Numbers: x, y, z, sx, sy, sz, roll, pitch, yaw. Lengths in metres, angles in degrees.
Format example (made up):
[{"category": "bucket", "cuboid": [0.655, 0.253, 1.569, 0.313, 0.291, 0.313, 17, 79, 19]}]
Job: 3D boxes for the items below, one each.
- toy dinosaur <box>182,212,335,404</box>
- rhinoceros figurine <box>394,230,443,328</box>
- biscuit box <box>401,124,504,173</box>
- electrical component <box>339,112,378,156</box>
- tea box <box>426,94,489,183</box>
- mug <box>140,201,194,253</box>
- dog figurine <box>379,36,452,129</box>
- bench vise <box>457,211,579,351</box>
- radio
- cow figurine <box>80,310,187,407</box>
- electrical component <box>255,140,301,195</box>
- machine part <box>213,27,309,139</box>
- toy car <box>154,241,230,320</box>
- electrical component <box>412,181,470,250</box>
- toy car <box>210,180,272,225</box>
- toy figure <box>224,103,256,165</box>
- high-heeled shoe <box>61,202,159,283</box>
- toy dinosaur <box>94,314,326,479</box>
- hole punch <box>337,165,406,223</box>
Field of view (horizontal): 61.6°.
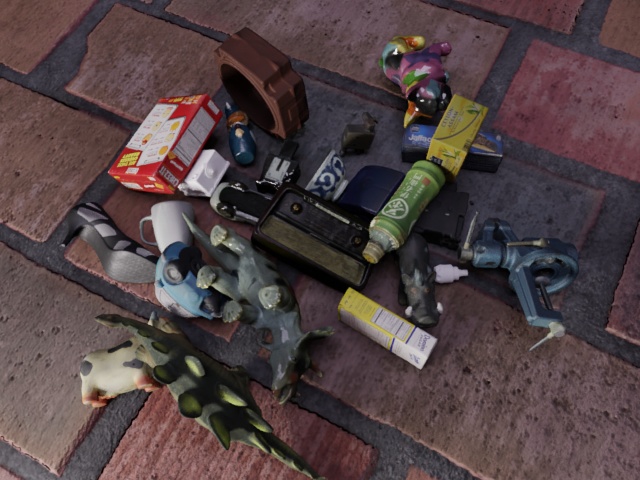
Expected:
[{"category": "toy dinosaur", "cuboid": [-0.110, 0.091, 0.973, 0.131, 0.192, 0.405, -41, 51, 7]}, {"category": "rhinoceros figurine", "cuboid": [0.180, 0.072, 0.976, 0.073, 0.112, 0.190, -2, 57, 0]}, {"category": "biscuit box", "cuboid": [0.274, -0.192, 1.120, 0.203, 0.062, 0.059, 8, 64, 7]}, {"category": "electrical component", "cuboid": [0.083, -0.220, 1.129, 0.078, 0.102, 0.045, -3, 60, -8]}, {"category": "tea box", "cuboid": [0.248, -0.181, 0.995, 0.068, 0.169, 0.098, 26, 80, 11]}, {"category": "mug", "cuboid": [-0.301, -0.014, 1.063, 0.110, 0.080, 0.107, -9, 74, -6]}, {"category": "dog figurine", "cuboid": [0.194, -0.333, 1.136, 0.192, 0.108, 0.219, 17, 50, 16]}, {"category": "bench vise", "cuboid": [0.364, 0.064, 0.952, 0.224, 0.128, 0.241, 10, 46, -12]}, {"category": "radio", "cuboid": [-0.002, -0.003, 1.011, 0.229, 0.073, 0.131, 29, 68, -4]}, {"category": "cow figurine", "cuboid": [-0.329, 0.208, 0.961, 0.195, 0.085, 0.127, -18, 72, -4]}, {"category": "electrical component", "cuboid": [-0.081, -0.150, 1.130, 0.075, 0.047, 0.119, 16, 67, 10]}, {"category": "machine part", "cuboid": [-0.123, -0.321, 1.129, 0.087, 0.200, 0.202, -42, 70, -12]}, {"category": "toy car", "cuboid": [-0.248, 0.088, 1.000, 0.103, 0.109, 0.161, -38, 101, 18]}, {"category": "electrical component", "cuboid": [0.230, -0.058, 1.063, 0.115, 0.058, 0.134, 12, 67, 7]}, {"category": "toy car", "cuboid": [-0.125, -0.061, 1.088, 0.202, 0.056, 0.073, 20, 67, 10]}, {"category": "toy figure", "cuboid": [-0.176, -0.235, 1.169, 0.058, 0.064, 0.154, 5, 55, -32]}, {"category": "high-heeled shoe", "cuboid": [-0.396, 0.001, 1.084, 0.249, 0.086, 0.145, 20, 35, -6]}, {"category": "toy dinosaur", "cuboid": [-0.160, 0.259, 0.862, 0.471, 0.199, 0.105, 39, 82, -15]}, {"category": "hole punch", "cuboid": [0.105, -0.091, 1.071, 0.116, 0.092, 0.142, 29, 73, 20]}]
